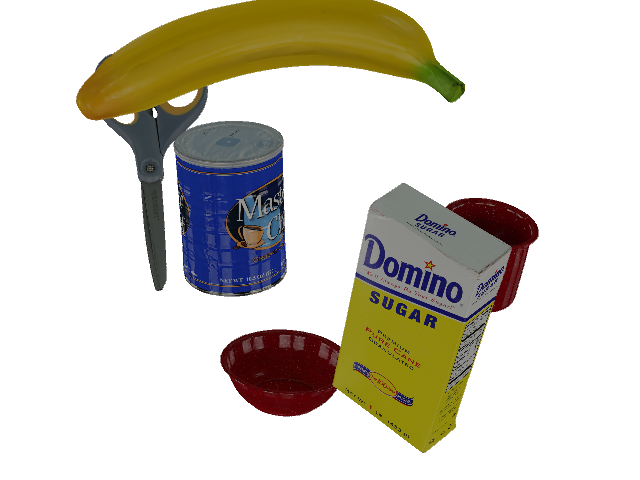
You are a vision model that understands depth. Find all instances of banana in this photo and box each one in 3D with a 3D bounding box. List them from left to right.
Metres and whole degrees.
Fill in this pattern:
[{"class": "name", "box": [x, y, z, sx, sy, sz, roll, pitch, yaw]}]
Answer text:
[{"class": "banana", "box": [-0.027, -0.098, 0.552, 0.197, 0.037, 0.069, -6, 44, -8]}]

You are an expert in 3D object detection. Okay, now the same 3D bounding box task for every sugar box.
[{"class": "sugar box", "box": [0.065, 0.057, 0.743, 0.093, 0.176, 0.048, 33, 47, 27]}]

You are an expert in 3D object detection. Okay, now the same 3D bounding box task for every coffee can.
[{"class": "coffee can", "box": [-0.085, -0.032, 1.027, 0.103, 0.140, 0.103, -1, 27, 0]}]

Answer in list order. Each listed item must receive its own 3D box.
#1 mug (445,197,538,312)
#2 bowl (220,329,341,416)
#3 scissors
[{"class": "mug", "box": [0.152, 0.010, 1.046, 0.093, 0.081, 0.117, -6, 34, -23]}, {"class": "bowl", "box": [-0.043, 0.170, 1.320, 0.162, 0.055, 0.162, 3, 23, -1]}, {"class": "scissors", "box": [-0.111, -0.063, 0.797, 0.096, 0.202, 0.016, -19, -24, -14]}]
